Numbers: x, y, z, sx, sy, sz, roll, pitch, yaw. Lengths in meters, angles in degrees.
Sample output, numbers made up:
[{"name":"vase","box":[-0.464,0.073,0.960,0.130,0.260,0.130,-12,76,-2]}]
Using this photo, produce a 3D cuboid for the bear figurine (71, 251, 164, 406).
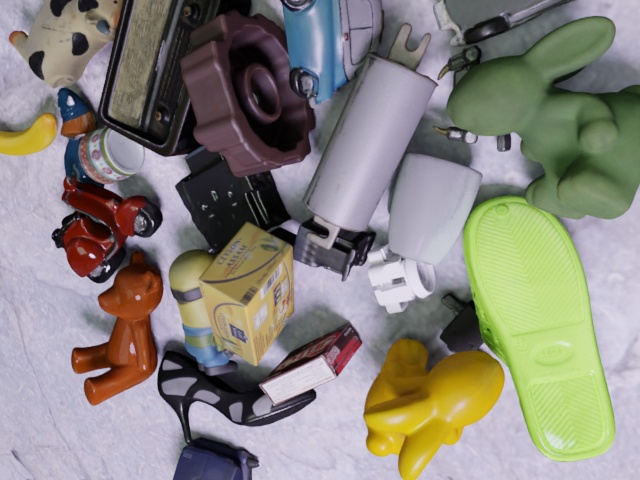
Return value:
[{"name":"bear figurine","box":[-0.297,0.124,0.799,0.120,0.132,0.195,36,128,43]}]

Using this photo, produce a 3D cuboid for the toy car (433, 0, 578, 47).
[{"name":"toy car","box":[0.201,-0.241,0.486,0.202,0.056,0.073,-15,105,30]}]

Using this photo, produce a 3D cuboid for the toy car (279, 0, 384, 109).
[{"name":"toy car","box":[0.015,-0.223,0.557,0.103,0.109,0.161,-3,114,9]}]

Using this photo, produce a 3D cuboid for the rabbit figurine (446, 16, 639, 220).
[{"name":"rabbit figurine","box":[0.204,-0.114,0.475,0.170,0.121,0.159,28,101,3]}]

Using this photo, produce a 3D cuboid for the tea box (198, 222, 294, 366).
[{"name":"tea box","box":[-0.083,0.070,0.652,0.068,0.098,0.169,28,148,15]}]

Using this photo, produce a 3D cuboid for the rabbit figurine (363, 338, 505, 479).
[{"name":"rabbit figurine","box":[0.116,0.168,0.575,0.122,0.162,0.173,57,141,8]}]

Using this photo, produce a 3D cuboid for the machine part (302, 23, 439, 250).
[{"name":"machine part","box":[0.049,-0.098,0.554,0.079,0.079,0.243,29,108,15]}]

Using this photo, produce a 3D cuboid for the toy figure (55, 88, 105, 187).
[{"name":"toy figure","box":[-0.350,-0.142,0.783,0.064,0.058,0.154,0,101,20]}]

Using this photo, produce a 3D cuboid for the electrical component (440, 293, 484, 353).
[{"name":"electrical component","box":[0.172,0.106,0.624,0.094,0.021,0.063,40,119,10]}]

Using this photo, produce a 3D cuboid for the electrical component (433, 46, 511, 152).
[{"name":"electrical component","box":[0.158,-0.142,0.542,0.078,0.045,0.102,11,110,24]}]

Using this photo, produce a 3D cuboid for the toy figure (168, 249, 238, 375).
[{"name":"toy figure","box":[-0.156,0.100,0.743,0.082,0.089,0.180,2,104,20]}]

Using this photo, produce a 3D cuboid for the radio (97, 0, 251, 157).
[{"name":"radio","box":[-0.182,-0.224,0.665,0.131,0.073,0.229,32,117,14]}]

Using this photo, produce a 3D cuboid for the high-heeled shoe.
[{"name":"high-heeled shoe","box":[-0.128,0.203,0.788,0.249,0.086,0.145,-20,67,14]}]

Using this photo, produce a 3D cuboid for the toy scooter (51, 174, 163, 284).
[{"name":"toy scooter","box":[-0.323,-0.022,0.766,0.135,0.075,0.184,39,121,-23]}]

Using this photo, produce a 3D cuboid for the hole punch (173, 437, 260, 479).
[{"name":"hole punch","box":[-0.173,0.384,0.840,0.142,0.092,0.115,6,104,28]}]

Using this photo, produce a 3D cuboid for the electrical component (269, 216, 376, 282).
[{"name":"electrical component","box":[-0.001,-0.002,0.647,0.119,0.075,0.047,27,116,19]}]

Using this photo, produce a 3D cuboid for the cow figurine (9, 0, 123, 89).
[{"name":"cow figurine","box":[-0.317,-0.279,0.710,0.195,0.085,0.127,-37,82,27]}]

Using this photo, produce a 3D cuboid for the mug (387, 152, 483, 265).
[{"name":"mug","box":[0.106,-0.033,0.570,0.110,0.080,0.107,22,96,53]}]

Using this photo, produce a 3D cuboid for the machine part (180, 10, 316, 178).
[{"name":"machine part","box":[-0.073,-0.156,0.582,0.056,0.179,0.179,-10,101,31]}]

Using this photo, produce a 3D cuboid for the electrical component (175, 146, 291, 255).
[{"name":"electrical component","box":[-0.118,-0.061,0.695,0.115,0.058,0.134,-25,94,28]}]
